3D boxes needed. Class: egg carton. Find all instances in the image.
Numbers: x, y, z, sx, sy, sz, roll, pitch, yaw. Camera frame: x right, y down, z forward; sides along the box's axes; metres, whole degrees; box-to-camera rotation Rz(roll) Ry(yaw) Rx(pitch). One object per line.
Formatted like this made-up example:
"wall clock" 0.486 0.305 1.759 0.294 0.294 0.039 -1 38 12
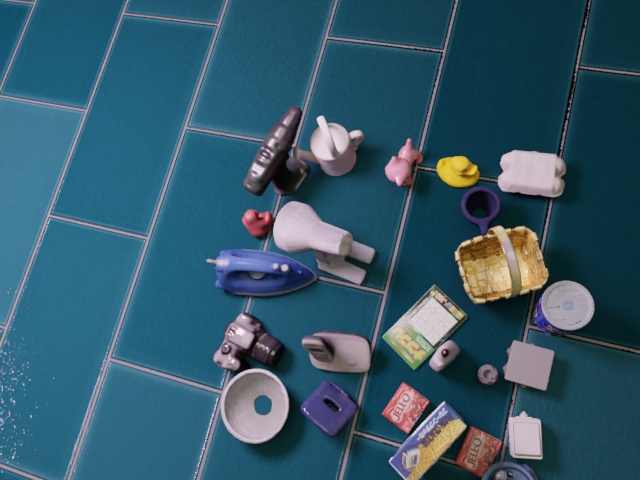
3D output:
"egg carton" 0.502 -0.156 1.360 0.150 0.069 0.107 7 77 14

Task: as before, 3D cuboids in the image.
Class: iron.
"iron" -0.144 0.071 1.401 0.257 0.142 0.119 2 76 13

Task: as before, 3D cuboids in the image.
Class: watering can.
"watering can" 0.020 -0.233 1.417 0.173 0.194 0.100 -40 71 0

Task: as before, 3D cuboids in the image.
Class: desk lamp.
"desk lamp" 0.012 0.005 1.347 0.202 0.214 0.118 21 81 17

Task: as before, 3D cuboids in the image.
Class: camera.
"camera" -0.167 0.262 1.378 0.136 0.101 0.143 25 82 17

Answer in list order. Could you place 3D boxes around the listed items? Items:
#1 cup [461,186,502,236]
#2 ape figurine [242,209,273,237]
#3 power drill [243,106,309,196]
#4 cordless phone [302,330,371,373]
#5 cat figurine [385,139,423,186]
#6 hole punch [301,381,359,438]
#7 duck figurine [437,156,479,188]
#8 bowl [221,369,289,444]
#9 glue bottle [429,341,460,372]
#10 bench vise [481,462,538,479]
"cup" 0.379 -0.057 1.347 0.091 0.095 0.118 -8 74 10
"ape figurine" -0.165 -0.050 1.463 0.077 0.092 0.076 9 78 14
"power drill" -0.096 -0.200 1.426 0.075 0.209 0.230 31 84 18
"cordless phone" 0.037 0.248 1.293 0.147 0.185 0.094 -1 75 12
"cat figurine" 0.201 -0.188 1.407 0.067 0.118 0.128 22 81 17
"hole punch" 0.023 0.383 1.311 0.108 0.091 0.101 36 85 18
"duck figurine" 0.336 -0.176 1.392 0.104 0.086 0.077 21 81 16
"bowl" -0.144 0.391 1.353 0.167 0.075 0.167 -3 75 11
"glue bottle" 0.271 0.252 1.249 0.037 0.173 0.078 43 88 19
"bench vise" 0.353 0.533 1.133 0.121 0.220 0.207 41 87 19
